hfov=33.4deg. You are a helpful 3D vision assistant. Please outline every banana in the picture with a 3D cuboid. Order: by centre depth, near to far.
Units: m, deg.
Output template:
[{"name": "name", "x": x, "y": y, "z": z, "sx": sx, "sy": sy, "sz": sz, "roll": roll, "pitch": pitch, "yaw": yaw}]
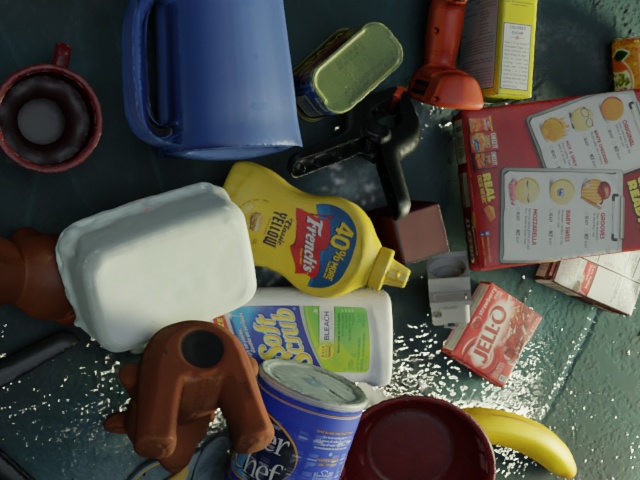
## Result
[{"name": "banana", "x": 0.193, "y": 0.213, "z": 1.137, "sx": 0.197, "sy": 0.037, "sz": 0.070, "roll": 10, "pitch": 118, "yaw": -16}]

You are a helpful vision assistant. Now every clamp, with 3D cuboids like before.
[{"name": "clamp", "x": -0.322, "y": 0.144, "z": 0.957, "sx": 0.209, "sy": 0.036, "sz": 0.164, "roll": 16, "pitch": 88, "yaw": -19}, {"name": "clamp", "x": 0.041, "y": -0.094, "z": 1.027, "sx": 0.120, "sy": 0.039, "sz": 0.171, "roll": 21, "pitch": 44, "yaw": -3}]

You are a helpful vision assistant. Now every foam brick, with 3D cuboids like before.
[{"name": "foam brick", "x": 0.085, "y": -0.008, "z": 1.064, "sx": 0.051, "sy": 0.078, "sz": 0.053, "roll": -18, "pitch": 100, "yaw": -18}]

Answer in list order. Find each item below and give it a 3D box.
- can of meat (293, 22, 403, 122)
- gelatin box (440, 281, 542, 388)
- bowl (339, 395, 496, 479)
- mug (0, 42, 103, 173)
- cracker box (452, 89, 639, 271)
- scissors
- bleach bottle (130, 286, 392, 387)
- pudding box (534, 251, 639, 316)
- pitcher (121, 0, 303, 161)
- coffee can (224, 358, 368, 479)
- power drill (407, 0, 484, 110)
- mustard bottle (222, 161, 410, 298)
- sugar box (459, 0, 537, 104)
[{"name": "can of meat", "x": 0.022, "y": -0.163, "z": 1.030, "sx": 0.102, "sy": 0.084, "sz": 0.057, "roll": -43, "pitch": 106, "yaw": -12}, {"name": "gelatin box", "x": 0.181, "y": 0.100, "z": 1.127, "sx": 0.073, "sy": 0.030, "sz": 0.089, "roll": 33, "pitch": 82, "yaw": -17}, {"name": "bowl", "x": 0.093, "y": 0.222, "z": 1.075, "sx": 0.162, "sy": 0.055, "sz": 0.162, "roll": 0, "pitch": 105, "yaw": 2}, {"name": "mug", "x": -0.242, "y": -0.117, "z": 0.945, "sx": 0.093, "sy": 0.082, "sz": 0.117, "roll": 11, "pitch": 90, "yaw": -19}, {"name": "cracker box", "x": 0.251, "y": -0.061, "z": 1.091, "sx": 0.213, "sy": 0.072, "sz": 0.164, "roll": -8, "pitch": 90, "yaw": -4}, {"name": "scissors", "x": -0.097, "y": 0.221, "z": 1.048, "sx": 0.201, "sy": 0.016, "sz": 0.096, "roll": -27, "pitch": 103, "yaw": -15}, {"name": "bleach bottle", "x": -0.057, "y": 0.097, "z": 1.031, "sx": 0.250, "sy": 0.068, "sz": 0.102, "roll": -1, "pitch": 94, "yaw": -16}, {"name": "pudding box", "x": 0.300, "y": 0.023, "z": 1.158, "sx": 0.113, "sy": 0.039, "sz": 0.090, "roll": 22, "pitch": 85, "yaw": -20}, {"name": "pitcher", "x": -0.098, "y": -0.193, "z": 0.963, "sx": 0.145, "sy": 0.149, "sz": 0.243, "roll": -5, "pitch": 91, "yaw": 3}, {"name": "coffee can", "x": -0.027, "y": 0.192, "z": 0.974, "sx": 0.102, "sy": 0.103, "sz": 0.140, "roll": 15, "pitch": 99, "yaw": -19}, {"name": "power drill", "x": 0.134, "y": -0.222, "z": 1.022, "sx": 0.057, "sy": 0.184, "sz": 0.188, "roll": 4, "pitch": 101, "yaw": -11}, {"name": "mustard bottle", "x": -0.007, "y": 0.001, "z": 1.005, "sx": 0.191, "sy": 0.058, "sz": 0.096, "roll": 22, "pitch": 95, "yaw": 6}, {"name": "sugar box", "x": 0.180, "y": -0.229, "z": 1.074, "sx": 0.048, "sy": 0.093, "sz": 0.176, "roll": 5, "pitch": 92, "yaw": -19}]
